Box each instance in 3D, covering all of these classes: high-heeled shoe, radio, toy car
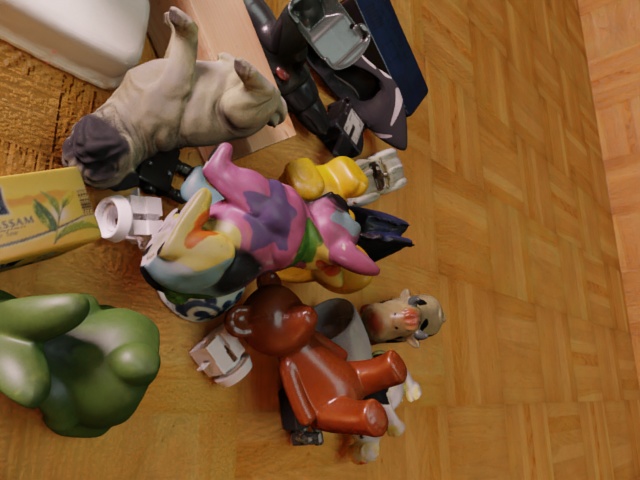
[{"bbox_3d":[0.063,-0.242,0.883,0.248,0.086,0.145,53,30,-5],"label":"high-heeled shoe"},{"bbox_3d":[0.110,-0.338,0.987,0.131,0.073,0.229,-50,118,-45],"label":"radio"},{"bbox_3d":[0.090,-0.106,0.906,0.202,0.056,0.073,-28,100,-49],"label":"toy car"}]

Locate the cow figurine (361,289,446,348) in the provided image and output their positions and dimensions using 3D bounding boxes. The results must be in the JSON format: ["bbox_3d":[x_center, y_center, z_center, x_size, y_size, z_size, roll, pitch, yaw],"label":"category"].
[{"bbox_3d":[0.131,0.124,0.834,0.195,0.127,0.085,4,74,-51],"label":"cow figurine"}]

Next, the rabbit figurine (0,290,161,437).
[{"bbox_3d":[-0.227,0.094,0.431,0.170,0.159,0.121,24,71,-26],"label":"rabbit figurine"}]

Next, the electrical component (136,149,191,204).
[{"bbox_3d":[-0.186,-0.082,0.606,0.094,0.021,0.063,32,58,-41],"label":"electrical component"}]

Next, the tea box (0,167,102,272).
[{"bbox_3d":[-0.278,-0.004,0.421,0.169,0.098,0.068,-19,94,-48],"label":"tea box"}]

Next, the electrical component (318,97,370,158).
[{"bbox_3d":[0.034,-0.164,0.865,0.074,0.048,0.119,42,51,-33],"label":"electrical component"}]

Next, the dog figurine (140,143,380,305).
[{"bbox_3d":[-0.048,0.010,0.556,0.219,0.108,0.191,31,58,-20],"label":"dog figurine"}]

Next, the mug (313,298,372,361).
[{"bbox_3d":[0.029,0.154,0.743,0.107,0.081,0.109,59,33,-32],"label":"mug"}]

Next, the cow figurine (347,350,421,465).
[{"bbox_3d":[0.079,0.239,0.784,0.098,0.068,0.167,59,39,-11],"label":"cow figurine"}]

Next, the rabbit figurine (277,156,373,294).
[{"bbox_3d":[-0.001,-0.002,0.694,0.122,0.162,0.173,-11,66,-51],"label":"rabbit figurine"}]

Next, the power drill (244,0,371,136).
[{"bbox_3d":[-0.021,-0.243,0.711,0.086,0.207,0.231,-45,110,-12],"label":"power drill"}]

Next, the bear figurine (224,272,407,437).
[{"bbox_3d":[-0.006,0.123,0.620,0.195,0.132,0.120,60,36,-14],"label":"bear figurine"}]

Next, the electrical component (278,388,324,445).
[{"bbox_3d":[-0.019,0.218,0.695,0.078,0.045,0.102,8,73,-46],"label":"electrical component"}]

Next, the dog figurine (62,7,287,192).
[{"bbox_3d":[-0.145,-0.112,0.554,0.172,0.121,0.190,33,96,-15],"label":"dog figurine"}]

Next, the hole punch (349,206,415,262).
[{"bbox_3d":[0.065,-0.016,0.813,0.142,0.116,0.092,11,63,-47],"label":"hole punch"}]
